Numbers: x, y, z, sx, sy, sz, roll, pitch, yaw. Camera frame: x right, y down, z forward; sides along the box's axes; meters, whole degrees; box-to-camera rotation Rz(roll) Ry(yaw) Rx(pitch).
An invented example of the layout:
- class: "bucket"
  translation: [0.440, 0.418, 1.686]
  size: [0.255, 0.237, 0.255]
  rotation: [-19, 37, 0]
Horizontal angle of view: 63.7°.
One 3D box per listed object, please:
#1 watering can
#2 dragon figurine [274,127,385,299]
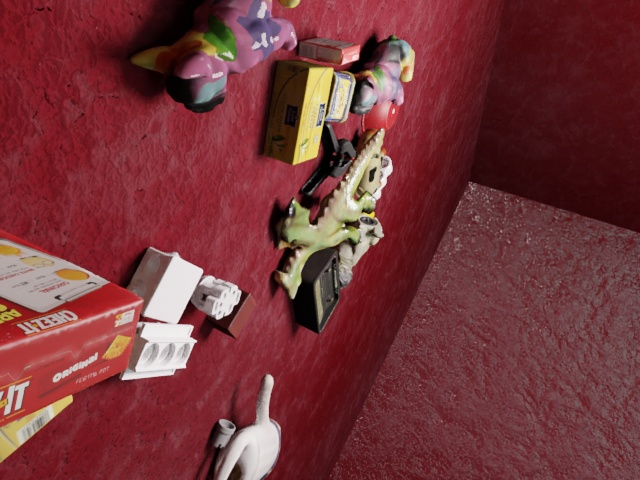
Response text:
- class: "watering can"
  translation: [-0.155, 0.469, 1.199]
  size: [0.348, 0.104, 0.223]
  rotation: [-64, 161, -2]
- class: "dragon figurine"
  translation: [0.003, -0.056, 1.112]
  size: [0.244, 0.123, 0.404]
  rotation: [-16, 131, -55]
